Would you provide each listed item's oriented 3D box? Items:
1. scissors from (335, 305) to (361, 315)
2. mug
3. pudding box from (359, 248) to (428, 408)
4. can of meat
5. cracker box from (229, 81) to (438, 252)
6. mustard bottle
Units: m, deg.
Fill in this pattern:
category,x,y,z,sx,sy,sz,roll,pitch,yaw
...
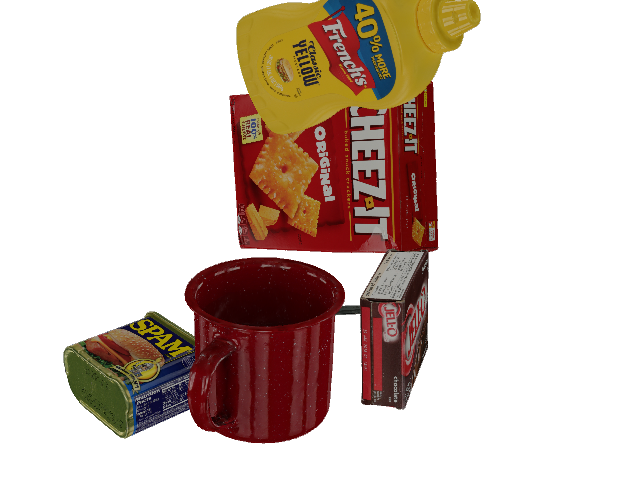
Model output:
category,x,y,z,sx,sy,sz,roll,pitch,yaw
scissors,-0.009,0.087,1.193,0.201,0.016,0.096,4,22,0
mug,-0.039,0.070,0.624,0.093,0.081,0.117,13,27,23
pudding box,0.059,0.066,0.836,0.039,0.090,0.113,4,21,12
can of meat,-0.146,0.107,0.860,0.083,0.057,0.102,-20,32,-37
cracker box,0.009,-0.071,1.063,0.214,0.164,0.071,2,7,40
mustard bottle,0.029,-0.140,0.770,0.192,0.096,0.058,-9,12,39
